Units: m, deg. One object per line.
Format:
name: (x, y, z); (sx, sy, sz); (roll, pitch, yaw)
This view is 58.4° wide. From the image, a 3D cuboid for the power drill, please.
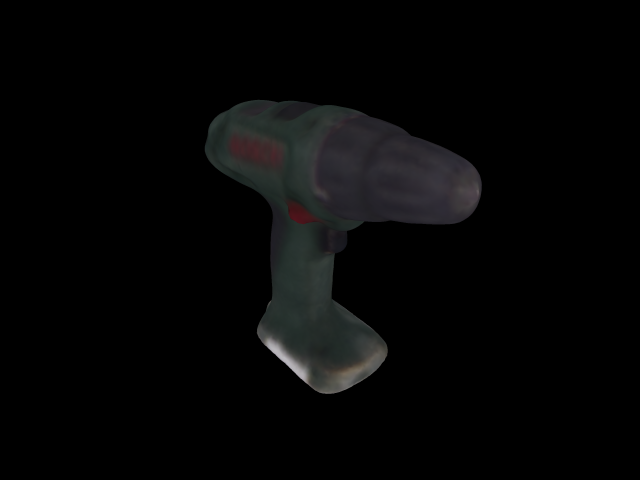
power drill: (0.004, 0.001, 0.400); (0.076, 0.208, 0.228); (-27, 44, -32)
